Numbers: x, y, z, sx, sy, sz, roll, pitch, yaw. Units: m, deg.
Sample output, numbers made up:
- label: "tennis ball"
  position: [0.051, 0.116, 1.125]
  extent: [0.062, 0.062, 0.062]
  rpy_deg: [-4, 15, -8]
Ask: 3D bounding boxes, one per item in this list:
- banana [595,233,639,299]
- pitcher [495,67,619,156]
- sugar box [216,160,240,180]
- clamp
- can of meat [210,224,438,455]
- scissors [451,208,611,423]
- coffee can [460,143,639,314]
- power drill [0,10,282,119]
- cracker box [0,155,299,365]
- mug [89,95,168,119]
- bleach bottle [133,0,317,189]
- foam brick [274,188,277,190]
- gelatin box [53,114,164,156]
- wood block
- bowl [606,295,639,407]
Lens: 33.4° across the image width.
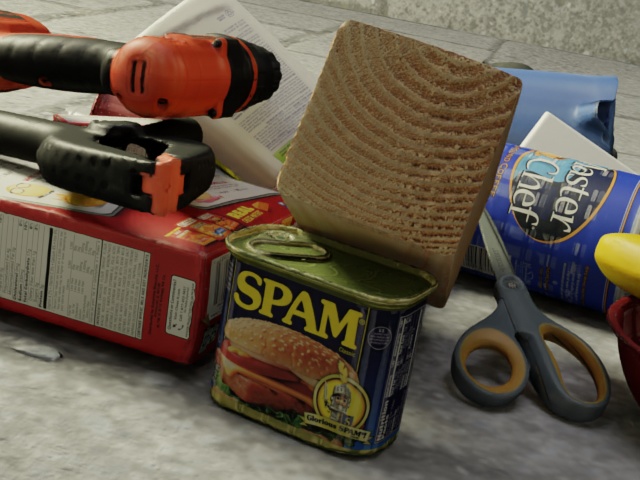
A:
- label: "banana"
  position: [0.232, 0.029, 0.600]
  extent: [0.198, 0.037, 0.069]
  rpy_deg: [23, 23, 38]
- label: "pitcher"
  position: [0.169, -0.109, 1.074]
  extent: [0.243, 0.149, 0.145]
  rpy_deg: [9, 32, 8]
- label: "sugar box"
  position: [-0.065, -0.098, 1.016]
  extent: [0.093, 0.048, 0.176]
  rpy_deg: [-2, 18, -25]
- label: "clamp"
  position: [-0.126, -0.050, 0.596]
  extent: [0.164, 0.036, 0.210]
  rpy_deg: [1, 13, -19]
- label: "can of meat"
  position: [-0.002, 0.048, 0.521]
  extent: [0.102, 0.084, 0.057]
  rpy_deg: [19, 19, 25]
- label: "scissors"
  position: [0.101, 0.038, 0.644]
  extent: [0.096, 0.016, 0.202]
  rpy_deg: [-6, 37, -20]
- label: "coffee can"
  position: [0.165, -0.011, 0.769]
  extent: [0.140, 0.103, 0.102]
  rpy_deg: [17, 18, 22]
- label: "power drill"
  position: [-0.132, -0.114, 0.687]
  extent: [0.188, 0.057, 0.184]
  rpy_deg: [8, 10, 18]
- label: "cracker box"
  position: [-0.131, -0.004, 0.637]
  extent: [0.214, 0.072, 0.164]
  rpy_deg: [14, 16, 17]
- label: "mug"
  position: [-0.133, -0.094, 0.854]
  extent: [0.081, 0.117, 0.093]
  rpy_deg: [16, 13, 2]
- label: "bleach bottle"
  position: [-0.026, -0.068, 0.779]
  extent: [0.251, 0.102, 0.068]
  rpy_deg: [47, -16, 9]
- label: "foam brick"
  position: [-0.005, 0.001, 0.722]
  extent: [0.078, 0.053, 0.051]
  rpy_deg: [13, 17, 11]
- label: "gelatin box"
  position: [-0.150, -0.052, 0.773]
  extent: [0.089, 0.073, 0.030]
  rpy_deg: [-3, 21, -35]
- label: "wood block"
  position: [0.044, -0.030, 0.580]
  extent: [0.090, 0.091, 0.206]
  rpy_deg: [21, -7, 9]
- label: "bowl"
  position: [0.232, 0.083, 0.586]
  extent: [0.162, 0.055, 0.162]
  rpy_deg: [9, 17, -3]
